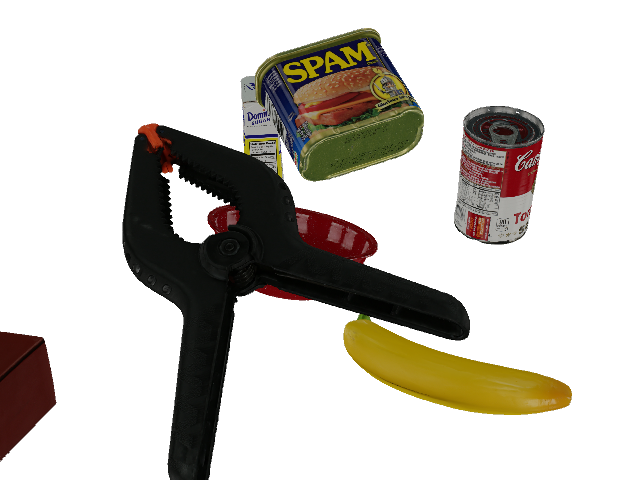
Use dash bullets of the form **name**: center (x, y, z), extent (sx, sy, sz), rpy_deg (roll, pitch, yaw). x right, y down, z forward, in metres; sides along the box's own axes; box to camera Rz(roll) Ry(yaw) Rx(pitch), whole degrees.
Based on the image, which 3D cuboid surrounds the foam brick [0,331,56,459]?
- **foam brick**: center (-0.214, 0.100, 0.679), extent (0.053, 0.051, 0.078), rpy_deg (6, 29, 22)

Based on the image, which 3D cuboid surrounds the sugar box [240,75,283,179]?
- **sugar box**: center (-0.067, -0.096, 1.246), extent (0.048, 0.176, 0.093), rpy_deg (-6, 27, -3)

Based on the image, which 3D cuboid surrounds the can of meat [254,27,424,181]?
- **can of meat**: center (0.015, -0.098, 0.778), extent (0.102, 0.084, 0.057), rpy_deg (-19, -30, -14)

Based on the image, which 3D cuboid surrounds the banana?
- **banana**: center (0.084, 0.091, 0.788), extent (0.198, 0.037, 0.069), rpy_deg (20, 37, 38)

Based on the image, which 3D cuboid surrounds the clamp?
- **clamp**: center (-0.033, 0.012, 0.558), extent (0.164, 0.210, 0.036), rpy_deg (-23, -32, -9)

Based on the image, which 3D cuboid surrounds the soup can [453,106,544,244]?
- **soup can**: center (0.153, -0.056, 0.925), extent (0.068, 0.102, 0.068), rpy_deg (1, 35, -1)

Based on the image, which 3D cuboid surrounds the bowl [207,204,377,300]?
- **bowl**: center (-0.030, 0.014, 1.002), extent (0.162, 0.055, 0.162), rpy_deg (10, 17, -3)
